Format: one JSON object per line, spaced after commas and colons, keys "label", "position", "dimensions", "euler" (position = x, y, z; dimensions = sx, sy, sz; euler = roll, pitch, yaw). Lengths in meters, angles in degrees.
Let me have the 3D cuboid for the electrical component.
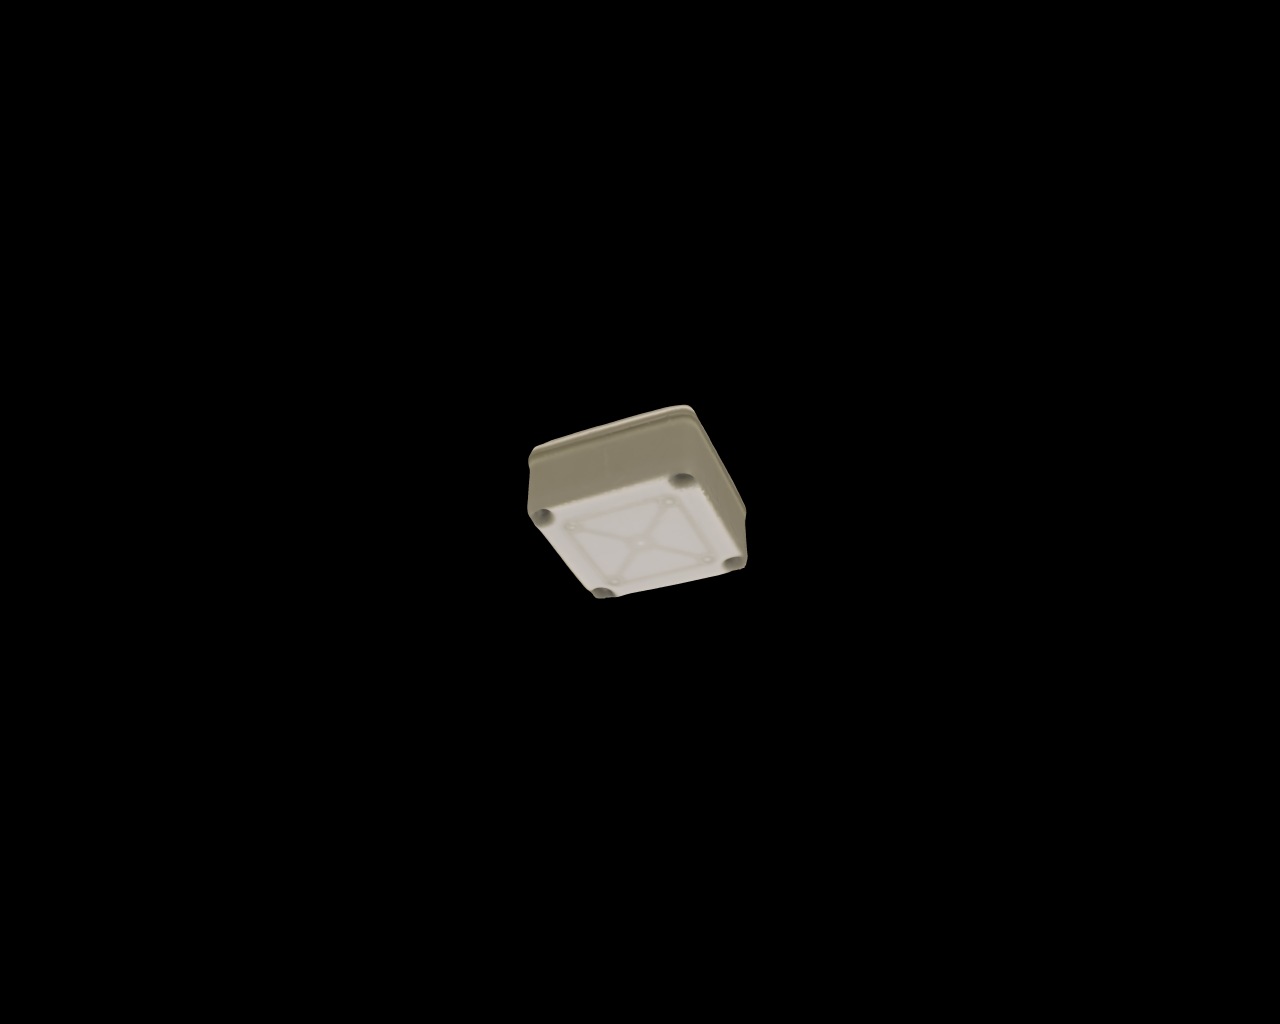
{"label": "electrical component", "position": [0.001, -0.003, 0.650], "dimensions": [0.109, 0.056, 0.108], "euler": [-14, -40, 17]}
